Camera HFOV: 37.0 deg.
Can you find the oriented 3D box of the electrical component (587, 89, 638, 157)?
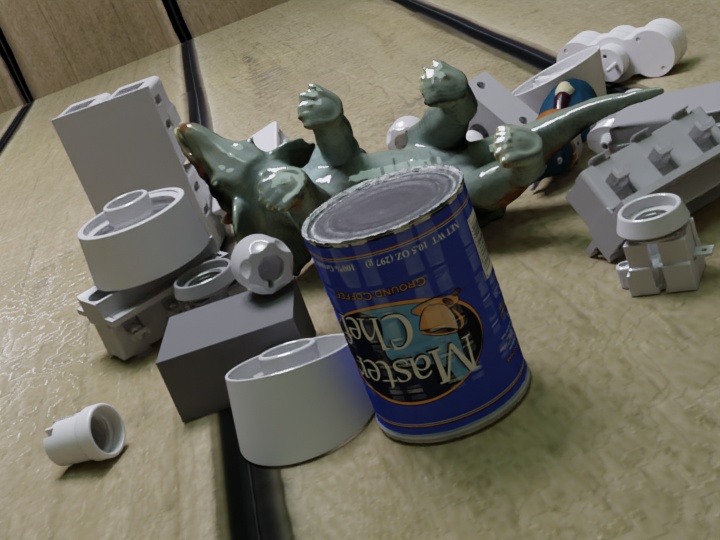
[{"bbox_3d":[0.236,-0.127,0.964,0.043,0.043,0.081,-2,28,40],"label":"electrical component"}]

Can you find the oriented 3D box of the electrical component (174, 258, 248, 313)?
[{"bbox_3d":[-0.122,0.027,0.907,0.078,0.057,0.058,-32,23,-25],"label":"electrical component"}]

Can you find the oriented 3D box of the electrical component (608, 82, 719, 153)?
[{"bbox_3d":[0.266,-0.109,0.874,0.113,0.057,0.078,-9,24,28],"label":"electrical component"}]

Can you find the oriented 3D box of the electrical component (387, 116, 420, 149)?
[{"bbox_3d":[0.055,-0.150,1.188,0.043,0.043,0.062,-13,21,20],"label":"electrical component"}]

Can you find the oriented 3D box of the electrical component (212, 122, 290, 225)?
[{"bbox_3d":[-0.107,-0.096,1.142,0.100,0.048,0.099,-30,40,23],"label":"electrical component"}]

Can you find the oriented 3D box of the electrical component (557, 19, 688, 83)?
[{"bbox_3d":[0.273,-0.226,1.157,0.138,0.052,0.074,0,30,41],"label":"electrical component"}]

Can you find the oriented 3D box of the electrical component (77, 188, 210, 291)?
[{"bbox_3d":[-0.192,-0.034,0.934,0.108,0.060,0.108,-18,21,7],"label":"electrical component"}]

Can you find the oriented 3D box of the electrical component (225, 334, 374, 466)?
[{"bbox_3d":[-0.040,0.082,0.720,0.099,0.064,0.099,-17,7,2],"label":"electrical component"}]

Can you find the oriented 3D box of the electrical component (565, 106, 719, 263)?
[{"bbox_3d":[0.217,-0.066,0.790,0.121,0.063,0.078,-29,-18,-19],"label":"electrical component"}]

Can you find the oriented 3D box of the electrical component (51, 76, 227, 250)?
[{"bbox_3d":[-0.223,-0.094,1.113,0.105,0.186,0.060,-17,22,10],"label":"electrical component"}]

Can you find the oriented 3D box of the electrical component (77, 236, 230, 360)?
[{"bbox_3d":[-0.179,0.024,0.958,0.121,0.063,0.079,-33,24,-28],"label":"electrical component"}]

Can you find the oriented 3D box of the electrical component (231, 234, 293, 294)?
[{"bbox_3d":[-0.079,-0.007,0.822,0.043,0.043,0.062,-29,21,-19],"label":"electrical component"}]

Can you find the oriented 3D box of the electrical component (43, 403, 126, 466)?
[{"bbox_3d":[-0.200,0.121,0.779,0.046,0.040,0.040,-18,20,26],"label":"electrical component"}]

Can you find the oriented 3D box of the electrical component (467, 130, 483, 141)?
[{"bbox_3d":[0.105,-0.106,1.035,0.043,0.043,0.081,-18,21,8],"label":"electrical component"}]

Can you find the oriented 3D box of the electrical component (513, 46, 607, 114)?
[{"bbox_3d":[0.206,-0.187,1.107,0.099,0.064,0.099,-18,22,8],"label":"electrical component"}]

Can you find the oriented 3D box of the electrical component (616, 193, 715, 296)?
[{"bbox_3d":[0.199,-0.018,0.716,0.066,0.055,0.048,-8,25,32],"label":"electrical component"}]
